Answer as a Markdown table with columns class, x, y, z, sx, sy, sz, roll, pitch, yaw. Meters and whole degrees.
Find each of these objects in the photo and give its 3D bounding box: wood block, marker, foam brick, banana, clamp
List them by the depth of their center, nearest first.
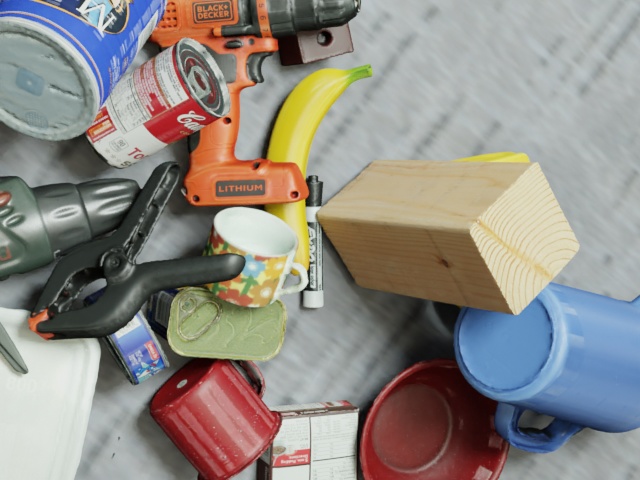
| class | x | y | z | sx | sy | sz | roll | pitch | yaw |
| --- | --- | --- | --- | --- | --- | --- | --- | --- | --- |
| clamp | -0.153 | 0.014 | 0.834 | 0.171 | 0.120 | 0.039 | -26 | 146 | -2 |
| wood block | 0.103 | -0.008 | 0.912 | 0.090 | 0.206 | 0.090 | -43 | 116 | -23 |
| foam brick | -0.010 | -0.197 | 0.938 | 0.053 | 0.051 | 0.078 | -18 | 102 | -20 |
| banana | -0.016 | -0.070 | 0.945 | 0.037 | 0.070 | 0.198 | 6 | 103 | -65 |
| marker | -0.006 | 0.001 | 0.978 | 0.020 | 0.020 | 0.121 | -3 | 97 | -23 |

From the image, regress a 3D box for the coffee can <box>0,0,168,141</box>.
| class | x | y | z | sx | sy | sz | roll | pitch | yaw |
| --- | --- | --- | --- | --- | --- | --- | --- | --- | --- |
| coffee can | -0.186 | -0.157 | 0.797 | 0.102 | 0.103 | 0.140 | 42 | 43 | -21 |

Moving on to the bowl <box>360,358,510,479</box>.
| class | x | y | z | sx | sy | sz | roll | pitch | yaw |
| --- | --- | --- | --- | --- | --- | --- | --- | --- | --- |
| bowl | 0.101 | 0.187 | 1.023 | 0.161 | 0.055 | 0.162 | -3 | 97 | -23 |

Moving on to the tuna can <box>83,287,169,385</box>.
| class | x | y | z | sx | sy | sz | roll | pitch | yaw |
| --- | --- | --- | --- | --- | --- | --- | --- | --- | --- |
| tuna can | -0.161 | 0.077 | 0.885 | 0.033 | 0.086 | 0.086 | -31 | 107 | -16 |

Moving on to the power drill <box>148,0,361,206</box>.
| class | x | y | z | sx | sy | sz | roll | pitch | yaw |
| --- | --- | --- | --- | --- | --- | --- | --- | --- | --- |
| power drill | -0.053 | -0.125 | 0.893 | 0.184 | 0.057 | 0.188 | -3 | 98 | 9 |

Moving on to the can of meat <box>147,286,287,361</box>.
| class | x | y | z | sx | sy | sz | roll | pitch | yaw |
| --- | --- | --- | --- | --- | --- | --- | --- | --- | --- |
| can of meat | -0.091 | 0.066 | 0.914 | 0.102 | 0.084 | 0.057 | 6 | 94 | -24 |

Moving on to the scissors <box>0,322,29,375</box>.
| class | x | y | z | sx | sy | sz | roll | pitch | yaw |
| --- | --- | --- | --- | --- | --- | --- | --- | --- | --- |
| scissors | -0.295 | 0.026 | 0.793 | 0.096 | 0.016 | 0.202 | -19 | 107 | -14 |

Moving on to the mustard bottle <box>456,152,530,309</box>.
| class | x | y | z | sx | sy | sz | roll | pitch | yaw |
| --- | --- | --- | --- | --- | --- | --- | --- | --- | --- |
| mustard bottle | 0.164 | 0.015 | 1.030 | 0.096 | 0.058 | 0.191 | -12 | 101 | -19 |

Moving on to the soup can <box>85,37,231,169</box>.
| class | x | y | z | sx | sy | sz | roll | pitch | yaw |
| --- | --- | --- | --- | --- | --- | --- | --- | --- | --- |
| soup can | -0.131 | -0.107 | 0.843 | 0.102 | 0.068 | 0.068 | -25 | 109 | 21 |

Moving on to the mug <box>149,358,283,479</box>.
| class | x | y | z | sx | sy | sz | roll | pitch | yaw |
| --- | --- | --- | --- | --- | --- | --- | --- | --- | --- |
| mug | -0.087 | 0.144 | 0.930 | 0.081 | 0.093 | 0.117 | 53 | 44 | -14 |

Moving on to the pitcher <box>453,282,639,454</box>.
| class | x | y | z | sx | sy | sz | roll | pitch | yaw |
| --- | --- | --- | --- | --- | --- | --- | --- | --- | --- |
| pitcher | 0.219 | 0.112 | 0.976 | 0.242 | 0.145 | 0.149 | 18 | 64 | -51 |

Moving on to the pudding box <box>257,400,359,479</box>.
| class | x | y | z | sx | sy | sz | roll | pitch | yaw |
| --- | --- | --- | --- | --- | --- | --- | --- | --- | --- |
| pudding box | -0.010 | 0.209 | 0.989 | 0.089 | 0.039 | 0.113 | -1 | 98 | -23 |
